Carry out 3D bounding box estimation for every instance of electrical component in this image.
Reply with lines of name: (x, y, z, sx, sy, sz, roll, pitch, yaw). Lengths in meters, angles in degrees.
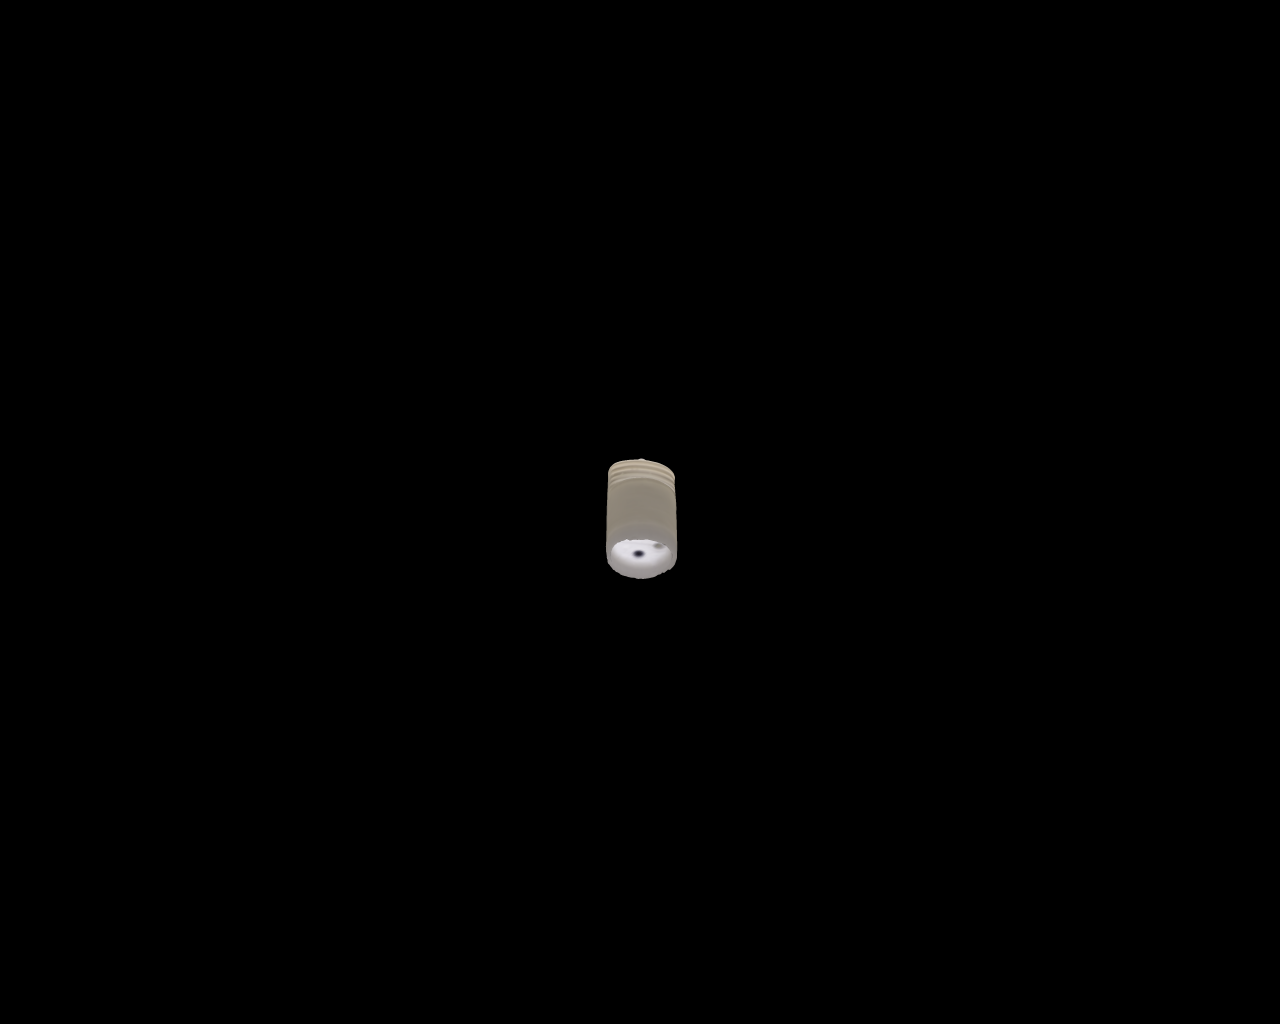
electrical component: (0.001, -0.003, 0.650, 0.043, 0.081, 0.043, 0, -39, 0)
